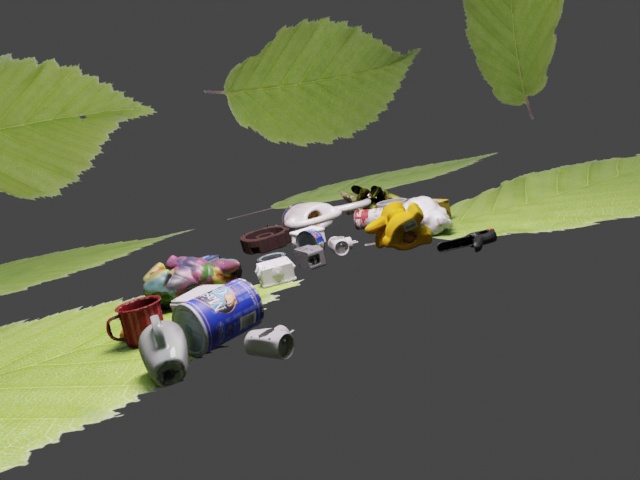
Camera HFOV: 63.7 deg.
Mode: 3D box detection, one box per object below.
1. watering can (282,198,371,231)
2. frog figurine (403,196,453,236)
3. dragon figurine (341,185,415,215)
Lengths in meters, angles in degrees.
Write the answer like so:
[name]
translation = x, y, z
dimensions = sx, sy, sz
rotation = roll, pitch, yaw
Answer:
[watering can]
translation = 0.006, -0.096, 1.903
dimensions = 0.351, 0.103, 0.224
rotation = -19, 14, -34
[frog figurine]
translation = 0.311, -0.073, 1.502
dimensions = 0.137, 0.123, 0.159
rotation = 6, -5, -15
[dragon figurine]
translation = 0.247, -0.162, 2.040
dimensions = 0.411, 0.121, 0.244
rotation = 7, 11, 31
